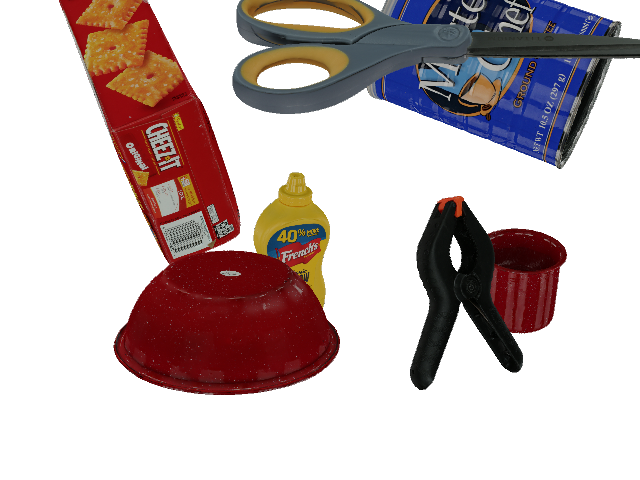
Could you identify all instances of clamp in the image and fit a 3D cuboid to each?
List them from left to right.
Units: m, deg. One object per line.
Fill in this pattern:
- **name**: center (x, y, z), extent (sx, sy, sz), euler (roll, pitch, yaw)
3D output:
- **clamp**: center (0.116, 0.050, 0.947), extent (0.120, 0.171, 0.039), euler (-16, 1, -37)

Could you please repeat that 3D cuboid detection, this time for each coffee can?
- **coffee can**: center (0.115, -0.121, 0.717), extent (0.140, 0.103, 0.102), euler (23, 6, 15)

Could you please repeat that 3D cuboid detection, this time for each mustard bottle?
- **mustard bottle**: center (-0.036, 0.006, 1.325), extent (0.096, 0.192, 0.058), euler (-7, 29, -22)

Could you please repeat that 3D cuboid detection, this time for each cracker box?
- **cracker box**: center (-0.139, -0.113, 0.847), extent (0.072, 0.214, 0.164), euler (-22, -37, -6)

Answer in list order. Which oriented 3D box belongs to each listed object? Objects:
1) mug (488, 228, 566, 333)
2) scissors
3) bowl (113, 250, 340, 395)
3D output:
- **mug**: center (0.208, 0.039, 1.142), extent (0.093, 0.081, 0.117), euler (-5, 30, -8)
- **scissors**: center (0.047, -0.081, 0.494), extent (0.202, 0.016, 0.096), euler (14, 49, 18)
- **bowl**: center (-0.065, 0.048, 0.756), extent (0.162, 0.055, 0.162), euler (1, 20, -1)
